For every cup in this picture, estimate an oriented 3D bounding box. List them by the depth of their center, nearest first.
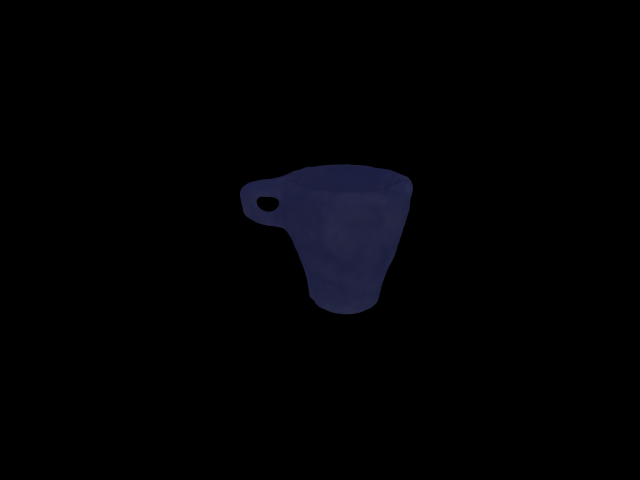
[{"bbox_3d":[0.004,0.001,0.400,0.117,0.095,0.091,1,19,3],"label":"cup"}]
